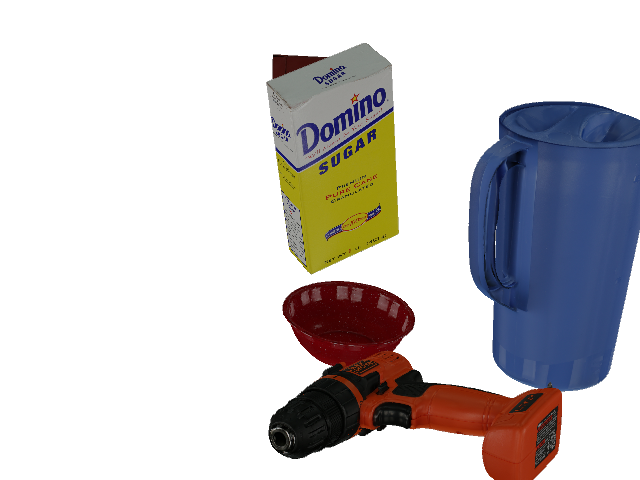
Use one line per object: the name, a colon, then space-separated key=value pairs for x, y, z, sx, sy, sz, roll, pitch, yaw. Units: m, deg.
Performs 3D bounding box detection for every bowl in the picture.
bowl: x=0.033 y=0.109 z=1.302 sx=0.162 sy=0.055 sz=0.162 roll=4 pitch=25 yaw=-2

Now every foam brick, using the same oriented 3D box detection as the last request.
foam brick: x=-0.009 y=-0.174 z=1.162 sx=0.078 sy=0.051 sz=0.053 roll=0 pitch=11 yaw=-17

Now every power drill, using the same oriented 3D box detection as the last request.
power drill: x=0.076 y=0.136 z=0.811 sx=0.188 sy=0.057 sz=0.184 roll=9 pitch=16 yaw=30

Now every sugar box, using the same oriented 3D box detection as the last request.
sugar box: x=0.014 y=-0.063 z=0.864 sx=0.093 sy=0.176 sz=0.048 roll=-25 pitch=48 yaw=-18

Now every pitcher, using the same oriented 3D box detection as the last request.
pitcher: x=0.206 y=0.008 z=0.936 sx=0.149 sy=0.243 sz=0.145 roll=6 pitch=23 yaw=10
